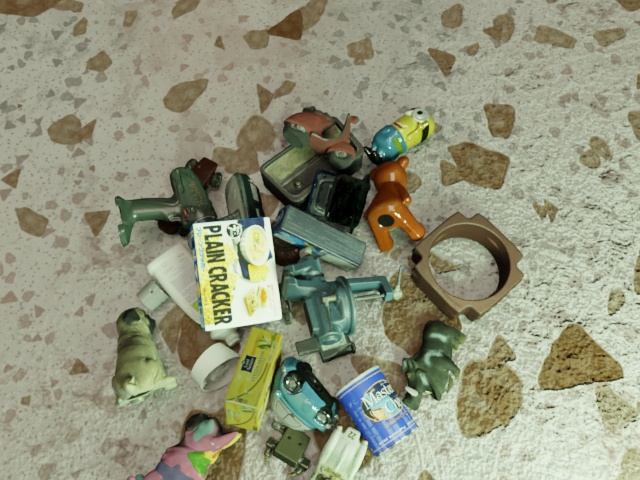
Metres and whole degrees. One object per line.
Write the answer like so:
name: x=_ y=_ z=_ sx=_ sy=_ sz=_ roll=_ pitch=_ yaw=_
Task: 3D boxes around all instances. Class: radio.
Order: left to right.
radio: x=-0.014 y=-0.173 z=1.262 sx=0.229 sy=0.073 sz=0.131 roll=-38 pitch=72 yaw=-12

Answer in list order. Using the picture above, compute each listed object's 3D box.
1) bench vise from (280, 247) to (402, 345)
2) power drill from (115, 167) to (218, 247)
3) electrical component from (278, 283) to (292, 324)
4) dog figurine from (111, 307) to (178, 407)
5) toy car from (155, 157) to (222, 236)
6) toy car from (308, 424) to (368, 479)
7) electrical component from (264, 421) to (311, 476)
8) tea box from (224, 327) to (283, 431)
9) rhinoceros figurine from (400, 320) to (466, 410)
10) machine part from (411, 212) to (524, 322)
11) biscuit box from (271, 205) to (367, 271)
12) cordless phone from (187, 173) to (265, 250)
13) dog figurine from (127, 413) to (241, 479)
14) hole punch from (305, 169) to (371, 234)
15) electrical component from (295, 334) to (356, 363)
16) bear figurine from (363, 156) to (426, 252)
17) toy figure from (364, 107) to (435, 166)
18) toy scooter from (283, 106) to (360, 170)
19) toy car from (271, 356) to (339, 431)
bench vise: x=0.046 y=0.104 z=1.093 sx=0.241 sy=0.128 sz=0.224 roll=-6 pitch=41 yaw=-15
power drill: x=-0.327 y=-0.044 z=1.155 sx=0.207 sy=0.086 sz=0.232 roll=-14 pitch=68 yaw=-10
electrical component: x=-0.078 y=0.132 z=1.148 sx=0.021 sy=0.063 sz=0.094 roll=-13 pitch=68 yaw=-3
dog figurine: x=-0.374 y=0.219 z=1.070 sx=0.121 sy=0.172 sz=0.190 roll=-20 pitch=76 yaw=-18
toy car: x=-0.306 y=-0.101 z=1.254 sx=0.089 sy=0.053 sz=0.202 roll=26 pitch=75 yaw=13
toy car: x=0.021 y=0.442 z=1.005 sx=0.074 sy=0.056 sz=0.201 roll=27 pitch=93 yaw=11
electrical component: x=-0.063 y=0.411 z=1.051 sx=0.102 sy=0.045 sz=0.078 roll=22 pitch=42 yaw=7
tea box: x=-0.127 y=0.269 z=1.048 sx=0.068 sy=0.098 sz=0.170 roll=12 pitch=44 yaw=5
rhinoceros figurine: x=0.224 y=0.251 z=1.082 sx=0.112 sy=0.073 sz=0.190 roll=22 pitch=67 yaw=7
machine part: x=0.312 y=0.058 z=1.156 sx=0.201 sy=0.087 sz=0.201 roll=-38 pitch=74 yaw=-12
biscuit box: x=-0.002 y=-0.003 z=1.156 sx=0.202 sy=0.059 sz=0.063 roll=27 pitch=66 yaw=-18
cordless phone: x=-0.225 y=-0.058 z=1.228 sx=0.184 sy=0.088 sz=0.146 roll=-20 pitch=68 yaw=14
dog figurine: x=-0.237 y=0.441 z=1.010 sx=0.219 sy=0.108 sz=0.192 roll=-29 pitch=70 yaw=-12
hole punch: x=0.039 y=-0.092 z=1.191 sx=0.092 sy=0.115 sz=0.142 roll=16 pitch=91 yaw=47
electrical component: x=0.010 y=0.216 z=1.121 sx=0.119 sy=0.047 sz=0.075 roll=-20 pitch=68 yaw=-6
bear figurine: x=0.166 y=-0.089 z=1.218 sx=0.120 sy=0.131 sz=0.196 roll=-22 pitch=31 yaw=28
toy figure: x=0.191 y=-0.246 z=1.284 sx=0.180 sy=0.089 sz=0.082 roll=-39 pitch=68 yaw=-4
toy scooter: x=0.015 y=-0.249 z=1.216 sx=0.184 sy=0.075 sz=0.135 roll=30 pitch=71 yaw=8
toy car: x=-0.040 y=0.317 z=1.063 sx=0.103 sy=0.109 sz=0.161 roll=-42 pitch=84 yaw=10
